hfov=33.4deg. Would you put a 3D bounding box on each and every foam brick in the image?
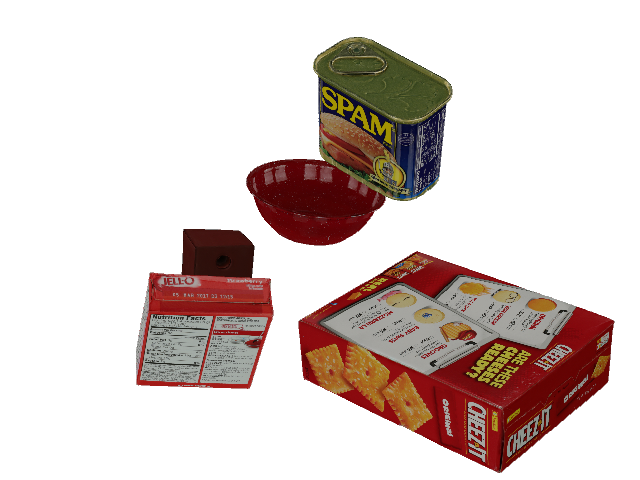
[{"bbox_3d":[-0.090,0.033,0.916,0.053,0.078,0.051,0,15,-19],"label":"foam brick"}]

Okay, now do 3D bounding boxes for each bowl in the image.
[{"bbox_3d":[-0.008,-0.039,1.231,0.162,0.055,0.162,6,27,-3],"label":"bowl"}]

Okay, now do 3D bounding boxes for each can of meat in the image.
[{"bbox_3d":[0.043,-0.087,0.782,0.102,0.084,0.057,34,56,29],"label":"can of meat"}]

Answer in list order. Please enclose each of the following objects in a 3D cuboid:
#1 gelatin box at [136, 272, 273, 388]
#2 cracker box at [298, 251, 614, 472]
[{"bbox_3d":[-0.072,0.056,0.648,0.073,0.030,0.089,3,-38,-13],"label":"gelatin box"},{"bbox_3d":[0.113,0.095,0.910,0.214,0.072,0.163,21,36,40],"label":"cracker box"}]
